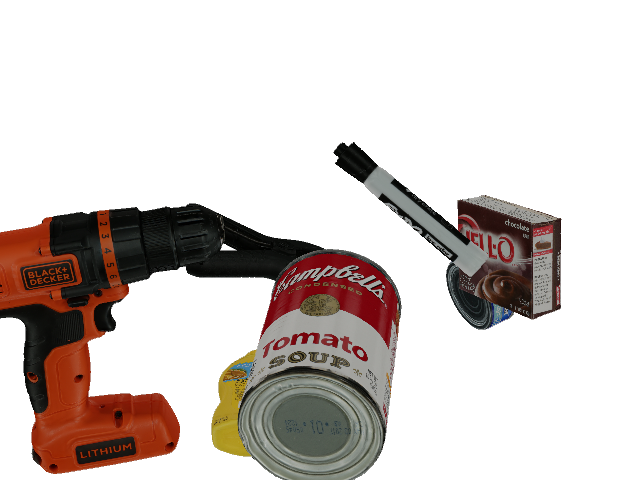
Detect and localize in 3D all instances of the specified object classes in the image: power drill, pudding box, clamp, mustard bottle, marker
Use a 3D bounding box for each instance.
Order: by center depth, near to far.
[{"bbox_3d":[0.057,-0.022,0.695,0.121,0.020,0.020,40,2,3],"label":"marker"},{"bbox_3d":[-0.149,0.067,0.749,0.184,0.188,0.057,-8,26,-5],"label":"power drill"},{"bbox_3d":[0.172,0.013,0.982,0.039,0.090,0.114,-14,19,-29],"label":"pudding box"},{"bbox_3d":[-0.047,0.022,1.100,0.210,0.036,0.164,17,18,-7],"label":"clamp"},{"bbox_3d":[-0.082,0.193,1.343,0.096,0.058,0.191,-2,26,1],"label":"mustard bottle"}]

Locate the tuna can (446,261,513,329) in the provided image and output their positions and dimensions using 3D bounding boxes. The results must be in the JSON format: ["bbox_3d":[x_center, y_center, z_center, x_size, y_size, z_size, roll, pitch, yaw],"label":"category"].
[{"bbox_3d":[0.176,0.055,1.185,0.033,0.086,0.086,-23,9,-20],"label":"tuna can"}]

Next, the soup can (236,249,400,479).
[{"bbox_3d":[0.001,0.059,0.510,0.068,0.068,0.102,0,30,9],"label":"soup can"}]
